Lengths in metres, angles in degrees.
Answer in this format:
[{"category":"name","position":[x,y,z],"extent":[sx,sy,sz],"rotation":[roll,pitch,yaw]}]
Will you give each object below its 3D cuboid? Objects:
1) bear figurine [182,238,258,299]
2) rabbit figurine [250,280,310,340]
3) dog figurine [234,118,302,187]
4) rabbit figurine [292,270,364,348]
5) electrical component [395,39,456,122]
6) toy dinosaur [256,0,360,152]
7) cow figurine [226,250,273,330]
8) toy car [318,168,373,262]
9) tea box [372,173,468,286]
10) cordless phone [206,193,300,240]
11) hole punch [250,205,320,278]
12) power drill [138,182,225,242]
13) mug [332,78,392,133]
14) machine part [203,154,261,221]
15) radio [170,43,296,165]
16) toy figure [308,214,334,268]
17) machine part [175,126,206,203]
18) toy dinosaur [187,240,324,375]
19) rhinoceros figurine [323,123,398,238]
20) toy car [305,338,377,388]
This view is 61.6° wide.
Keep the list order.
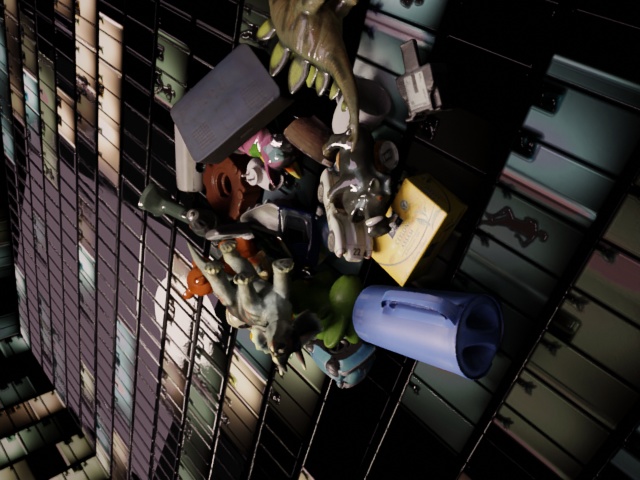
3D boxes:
[{"category":"bear figurine","position":[-0.244,0.055,1.269],"extent":[0.132,0.196,0.120],"rotation":[60,139,15]},{"category":"rabbit figurine","position":[-0.079,0.151,1.182],"extent":[0.173,0.162,0.122],"rotation":[-49,54,25]},{"category":"dog figurine","position":[-0.131,-0.200,1.130],"extent":[0.191,0.108,0.219],"rotation":[-40,77,45]},{"category":"rabbit figurine","position":[0.021,0.128,1.044],"extent":[0.170,0.121,0.159],"rotation":[-30,69,51]},{"category":"electrical component","position":[0.160,-0.251,0.845],"extent":[0.075,0.048,0.119],"rotation":[-14,92,48]},{"category":"toy dinosaur","position":[-0.013,-0.357,0.914],"extent":[0.198,0.105,0.472],"rotation":[-59,44,40]},{"category":"cow figurine","position":[-0.157,0.112,1.239],"extent":[0.086,0.127,0.195],"rotation":[24,88,23]},{"category":"toy car","position":[0.045,-0.047,0.971],"extent":[0.056,0.073,0.202],"rotation":[118,149,-47]},{"category":"tea box","position":[0.161,-0.017,0.911],"extent":[0.098,0.068,0.169],"rotation":[45,132,27]},{"category":"cordless phone","position":[-0.138,-0.037,1.134],"extent":[0.147,0.184,0.088],"rotation":[-16,87,48]},{"category":"hole punch","position":[-0.056,0.000,1.030],"extent":[0.142,0.092,0.115],"rotation":[14,140,44]},{"category":"power drill","position":[-0.327,-0.068,1.289],"extent":[0.207,0.232,0.086],"rotation":[19,83,16]},{"category":"mug","position":[0.058,-0.225,0.941],"extent":[0.109,0.081,0.107],"rotation":[55,145,13]},{"category":"machine part","position":[-0.213,-0.132,1.276],"extent":[0.180,0.056,0.179],"rotation":[19,117,43]},{"category":"radio","position":[-0.173,-0.260,1.038],"extent":[0.229,0.073,0.131],"rotation":[-34,82,21]},{"category":"toy figure","position":[0.000,-0.005,1.077],"extent":[0.180,0.082,0.089],"rotation":[-41,69,49]},{"category":"machine part","position":[-0.323,-0.210,1.349],"extent":[0.079,0.079,0.243],"rotation":[25,121,39]},{"category":"toy dinosaur","position":[-0.133,0.116,1.053],"extent":[0.405,0.131,0.192],"rotation":[23,131,53]},{"category":"rhinoceros figurine","position":[0.072,-0.096,0.889],"extent":[0.112,0.073,0.190],"rotation":[-17,81,34]},{"category":"toy car","position":[0.046,0.248,1.102],"extent":[0.162,0.109,0.102],"rotation":[14,130,52]}]
